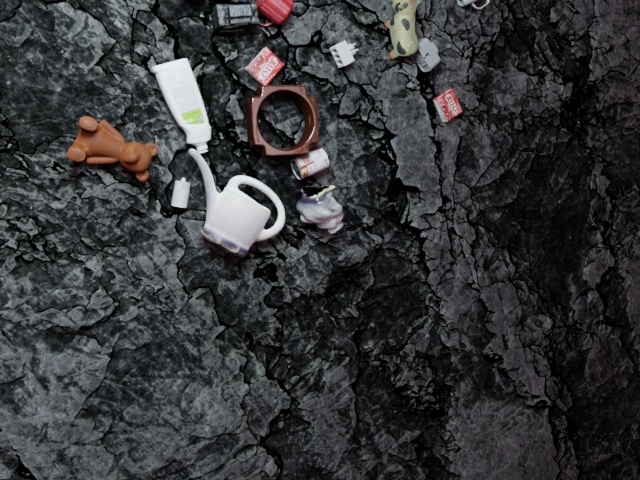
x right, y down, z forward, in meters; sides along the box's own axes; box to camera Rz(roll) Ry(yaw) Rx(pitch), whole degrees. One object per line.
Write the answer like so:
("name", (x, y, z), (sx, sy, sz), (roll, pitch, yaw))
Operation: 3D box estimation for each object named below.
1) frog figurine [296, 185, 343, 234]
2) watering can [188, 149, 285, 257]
("frog figurine", (0.005, -0.079, 1.569), (0.137, 0.125, 0.157), (-11, 115, 13))
("watering can", (-0.262, -0.090, 1.454), (0.344, 0.104, 0.225), (31, 86, -25))
